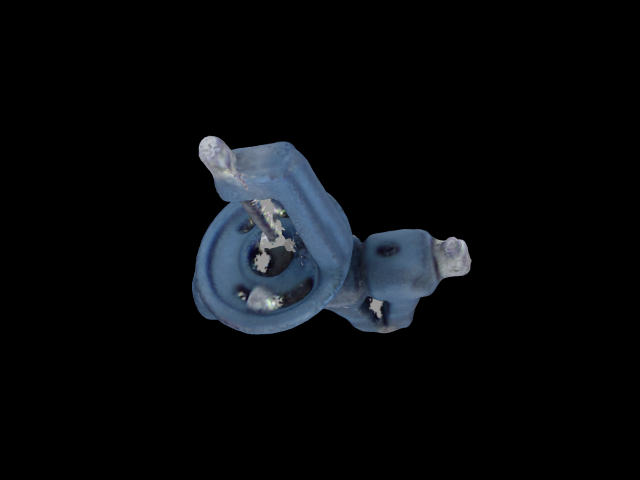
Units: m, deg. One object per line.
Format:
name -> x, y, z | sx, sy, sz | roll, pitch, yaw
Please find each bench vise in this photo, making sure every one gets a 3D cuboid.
bench vise -> 0.000, -0.009, 0.405 | 0.207, 0.220, 0.121 | -16, 63, -8
